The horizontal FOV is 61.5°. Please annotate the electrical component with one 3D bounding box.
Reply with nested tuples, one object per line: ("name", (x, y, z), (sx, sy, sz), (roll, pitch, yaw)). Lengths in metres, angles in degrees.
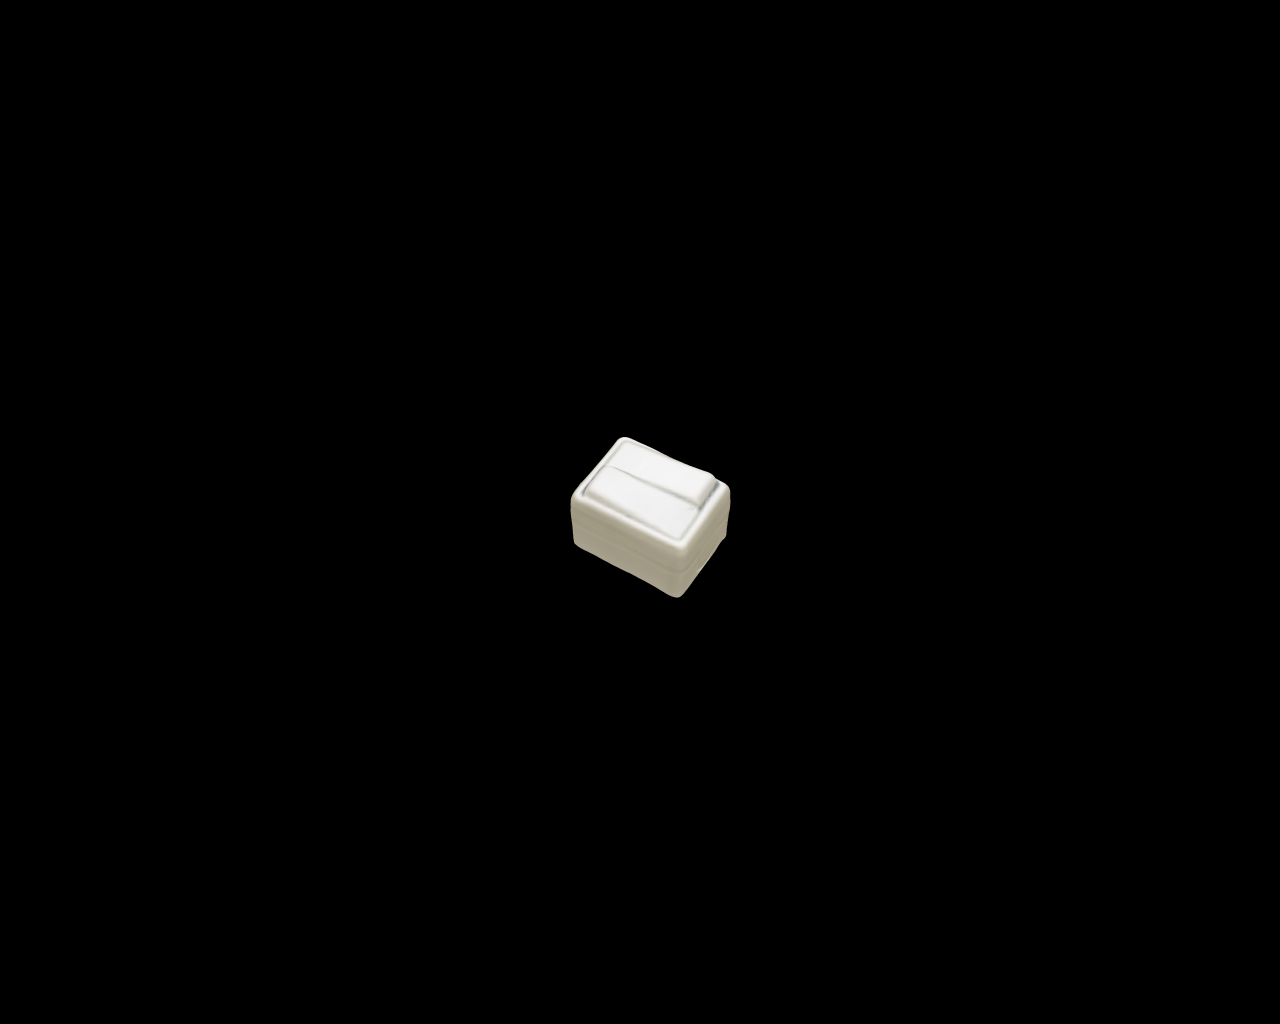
("electrical component", (0.001, -0.003, 0.650), (0.096, 0.062, 0.061), (27, -33, 19))
